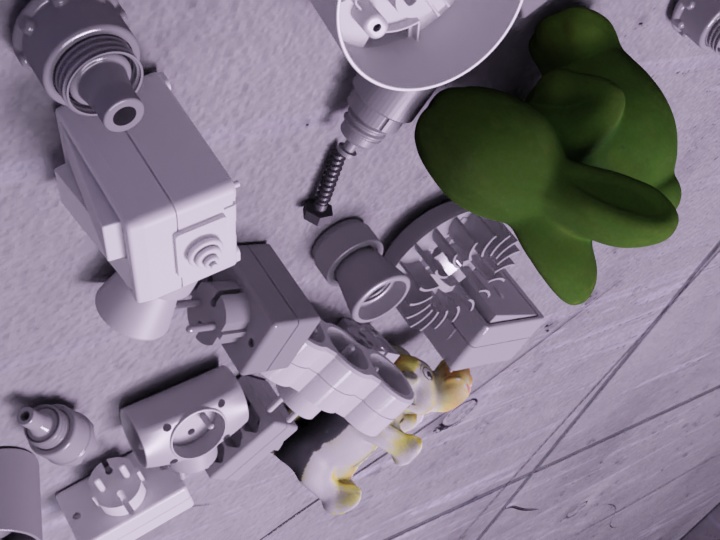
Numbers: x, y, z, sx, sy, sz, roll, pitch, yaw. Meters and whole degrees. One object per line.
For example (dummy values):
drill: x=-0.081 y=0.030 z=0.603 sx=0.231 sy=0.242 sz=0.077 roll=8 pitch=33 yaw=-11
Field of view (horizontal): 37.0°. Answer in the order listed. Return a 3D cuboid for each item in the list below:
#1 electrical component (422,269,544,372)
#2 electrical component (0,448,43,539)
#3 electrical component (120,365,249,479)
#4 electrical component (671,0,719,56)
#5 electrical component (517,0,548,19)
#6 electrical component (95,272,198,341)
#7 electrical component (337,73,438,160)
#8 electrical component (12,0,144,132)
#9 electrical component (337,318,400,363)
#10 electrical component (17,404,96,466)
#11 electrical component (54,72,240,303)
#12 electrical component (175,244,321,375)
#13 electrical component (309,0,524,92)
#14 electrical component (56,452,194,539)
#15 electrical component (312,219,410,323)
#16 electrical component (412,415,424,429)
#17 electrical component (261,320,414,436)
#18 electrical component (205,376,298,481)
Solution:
electrical component: x=0.102 y=0.036 z=0.874 sx=0.096 sy=0.061 sz=0.061 roll=-5 pitch=140 yaw=-46
electrical component: x=-0.251 y=0.162 z=0.687 sx=0.099 sy=0.064 sz=0.099 roll=-15 pitch=148 yaw=-10
electrical component: x=-0.119 y=0.114 z=0.747 sx=0.077 sy=0.044 sz=0.079 roll=-22 pitch=131 yaw=-25
electrical component: x=0.244 y=-0.165 z=0.721 sx=0.048 sy=0.062 sz=0.048 roll=-28 pitch=152 yaw=-17
electrical component: x=0.075 y=-0.150 z=0.567 sx=0.062 sy=0.043 sz=0.043 roll=-37 pitch=153 yaw=4
electrical component: x=-0.114 y=0.005 z=0.591 sx=0.045 sy=0.045 sz=0.055 roll=-3 pitch=138 yaw=-47
electrical component: x=0.013 y=-0.093 z=0.588 sx=0.040 sy=0.040 sz=0.078 roll=-1 pitch=136 yaw=-49
electrical component: x=-0.109 y=-0.083 z=0.438 sx=0.048 sy=0.062 sz=0.048 roll=-28 pitch=152 yaw=-16
electrical component: x=-0.008 y=0.072 z=0.823 sx=0.055 sy=0.048 sz=0.066 roll=-52 pitch=150 yaw=12
electrical component: x=-0.190 y=0.099 z=0.664 sx=0.035 sy=0.035 sz=0.061 roll=-36 pitch=151 yaw=-1
electrical component: x=-0.097 y=-0.032 z=0.494 sx=0.061 sy=0.096 sz=0.061 roll=-24 pitch=151 yaw=-21
electrical component: x=-0.077 y=0.024 z=0.642 sx=0.077 sy=0.065 sz=0.047 roll=-6 pitch=140 yaw=-46
electrical component: x=0.024 y=-0.139 z=0.502 sx=0.099 sy=0.064 sz=0.099 roll=-28 pitch=152 yaw=-16
electrical component: x=-0.171 y=0.157 z=0.766 sx=0.083 sy=0.047 sz=0.075 roll=-29 pitch=152 yaw=-14
electrical component: x=0.000 y=0.000 z=0.705 sx=0.045 sy=0.055 sz=0.045 roll=-28 pitch=152 yaw=-16
electrical component: x=0.038 y=0.123 z=0.960 sx=0.043 sy=0.043 sz=0.062 roll=-45 pitch=153 yaw=17
electrical component: x=-0.033 y=0.079 z=0.753 sx=0.074 sy=0.052 sz=0.138 roll=-45 pitch=125 yaw=15
electrical component: x=-0.082 y=0.122 z=0.813 sx=0.066 sy=0.047 sz=0.077 roll=-41 pitch=155 yaw=10
